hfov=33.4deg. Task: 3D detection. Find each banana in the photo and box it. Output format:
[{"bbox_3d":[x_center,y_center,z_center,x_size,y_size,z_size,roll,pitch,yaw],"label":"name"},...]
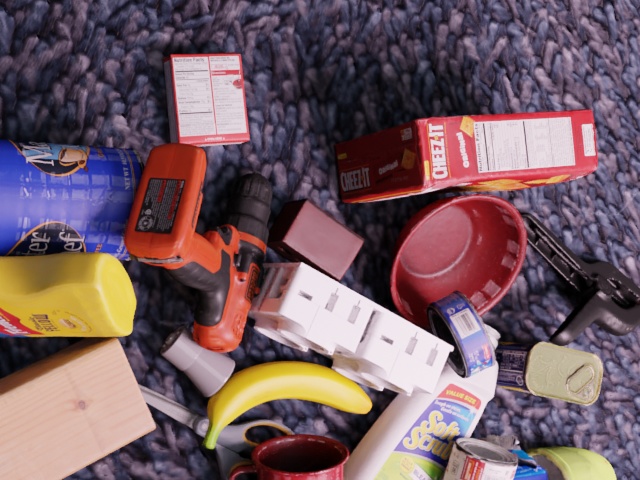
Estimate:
[{"bbox_3d":[-0.035,0.154,1.058,0.197,0.037,0.069,-7,95,-32],"label":"banana"}]

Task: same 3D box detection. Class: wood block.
[{"bbox_3d":[-0.260,0.167,0.918,0.205,0.090,0.091,-25,98,-25],"label":"wood block"}]

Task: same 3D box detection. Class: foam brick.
[{"bbox_3d":[-0.007,0.001,1.072,0.078,0.053,0.051,35,73,-20],"label":"foam brick"}]

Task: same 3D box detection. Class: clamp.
[{"bbox_3d":[0.308,0.067,1.207,0.209,0.036,0.164,22,47,-32],"label":"clamp"}]

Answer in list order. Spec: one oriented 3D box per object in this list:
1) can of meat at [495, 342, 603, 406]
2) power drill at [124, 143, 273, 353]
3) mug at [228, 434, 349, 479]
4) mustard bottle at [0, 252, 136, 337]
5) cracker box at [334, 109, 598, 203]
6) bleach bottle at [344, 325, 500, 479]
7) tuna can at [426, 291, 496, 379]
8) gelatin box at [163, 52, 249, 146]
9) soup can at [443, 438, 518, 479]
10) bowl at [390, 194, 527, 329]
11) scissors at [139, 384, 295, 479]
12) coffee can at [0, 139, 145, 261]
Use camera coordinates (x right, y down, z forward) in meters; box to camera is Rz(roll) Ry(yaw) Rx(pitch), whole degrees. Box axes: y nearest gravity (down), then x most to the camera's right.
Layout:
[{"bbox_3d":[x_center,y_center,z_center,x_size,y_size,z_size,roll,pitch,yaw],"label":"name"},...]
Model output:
[{"bbox_3d":[0.243,0.145,1.173,0.102,0.084,0.057,14,81,-25],"label":"can of meat"},{"bbox_3d":[-0.099,-0.010,0.965,0.187,0.057,0.184,54,42,-58],"label":"power drill"},{"bbox_3d":[-0.031,0.241,1.019,0.117,0.093,0.081,-1,102,-1],"label":"mug"},{"bbox_3d":[-0.260,0.049,0.903,0.192,0.096,0.058,-2,61,9],"label":"mustard bottle"},{"bbox_3d":[0.148,-0.083,1.090,0.213,0.164,0.072,-7,89,-27],"label":"cracker box"},{"bbox_3d":[0.110,0.189,1.119,0.102,0.068,0.250,43,68,-19],"label":"bleach bottle"},{"bbox_3d":[0.142,0.097,1.084,0.033,0.086,0.086,-25,100,-9],"label":"tuna can"},{"bbox_3d":[-0.111,-0.137,1.037,0.073,0.030,0.089,-6,91,-25],"label":"gelatin box"},{"bbox_3d":[0.154,0.260,1.077,0.068,0.069,0.102,12,97,-26],"label":"soup can"},{"bbox_3d":[0.134,0.013,1.120,0.162,0.055,0.162,-12,123,-20],"label":"bowl"},{"bbox_3d":[-0.111,0.201,1.032,0.201,0.016,0.096,17,81,-25],"label":"scissors"},{"bbox_3d":[-0.233,-0.034,0.931,0.140,0.103,0.103,2,87,-27],"label":"coffee can"}]
